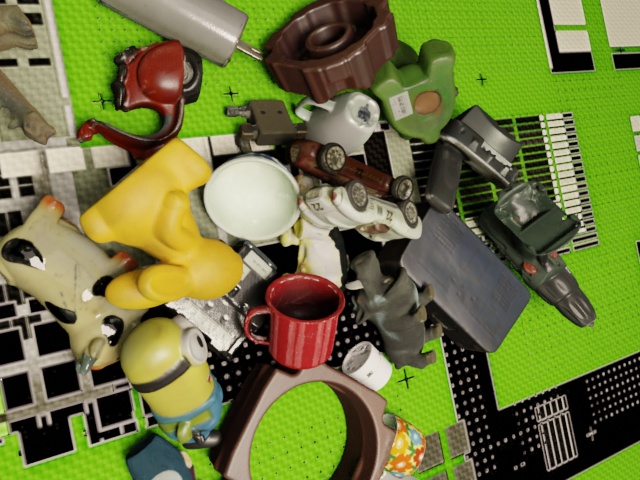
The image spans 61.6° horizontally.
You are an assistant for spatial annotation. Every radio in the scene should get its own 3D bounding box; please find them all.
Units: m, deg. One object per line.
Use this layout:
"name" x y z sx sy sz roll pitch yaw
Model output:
"radio" 0.203 0.059 0.816 0.229 0.073 0.131 42 70 -14

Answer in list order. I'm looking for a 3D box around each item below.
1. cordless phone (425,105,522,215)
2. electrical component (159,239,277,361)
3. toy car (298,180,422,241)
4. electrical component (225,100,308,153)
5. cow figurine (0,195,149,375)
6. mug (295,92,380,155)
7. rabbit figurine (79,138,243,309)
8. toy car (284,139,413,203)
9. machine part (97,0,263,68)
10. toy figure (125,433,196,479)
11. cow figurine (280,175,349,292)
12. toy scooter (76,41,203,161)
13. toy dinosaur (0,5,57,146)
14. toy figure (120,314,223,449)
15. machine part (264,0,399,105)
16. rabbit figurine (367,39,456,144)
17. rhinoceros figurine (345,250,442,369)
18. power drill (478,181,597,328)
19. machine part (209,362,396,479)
"cordless phone" 0.226 -0.096 0.807 0.146 0.089 0.184 35 54 -18
"electrical component" -0.116 0.066 0.673 0.114 0.058 0.134 47 68 -16
"toy car" 0.057 -0.033 0.690 0.201 0.074 0.056 12 76 -47
"electrical component" -0.071 -0.147 0.727 0.102 0.045 0.078 -13 62 -28
"cow figurine" -0.264 0.061 0.590 0.194 0.085 0.127 44 63 -17
"mug" 0.026 -0.168 0.736 0.109 0.107 0.081 32 71 -21
"rabbit figurine" -0.153 0.002 0.572 0.173 0.122 0.162 50 44 -25
"toy car" 0.042 -0.087 0.725 0.202 0.089 0.053 18 87 -42
"machine part" -0.181 -0.288 0.670 0.243 0.079 0.079 23 76 -20
"toy figure" -0.166 0.298 0.628 0.064 0.058 0.154 -30 102 15
"cow figurine" -0.001 -0.003 0.728 0.098 0.068 0.167 1 87 -30
"toy scooter" -0.214 -0.156 0.643 0.135 0.075 0.183 5 87 -23
"toy dinosaur" -0.457 -0.258 0.525 0.471 0.105 0.198 46 72 -9
"toy figure" -0.159 0.165 0.598 0.089 0.082 0.179 -34 133 -37
"machine part" 0.015 -0.257 0.714 0.179 0.180 0.056 -52 142 -20
"rabbit figurine" 0.138 -0.227 0.780 0.121 0.170 0.159 -27 130 14
"rhinoceros figurine" 0.102 0.096 0.745 0.190 0.112 0.073 64 35 -27
"power drill" 0.321 0.014 0.773 0.086 0.207 0.232 -39 62 8
"machine part" -0.021 0.259 0.682 0.201 0.087 0.201 32 71 -19
